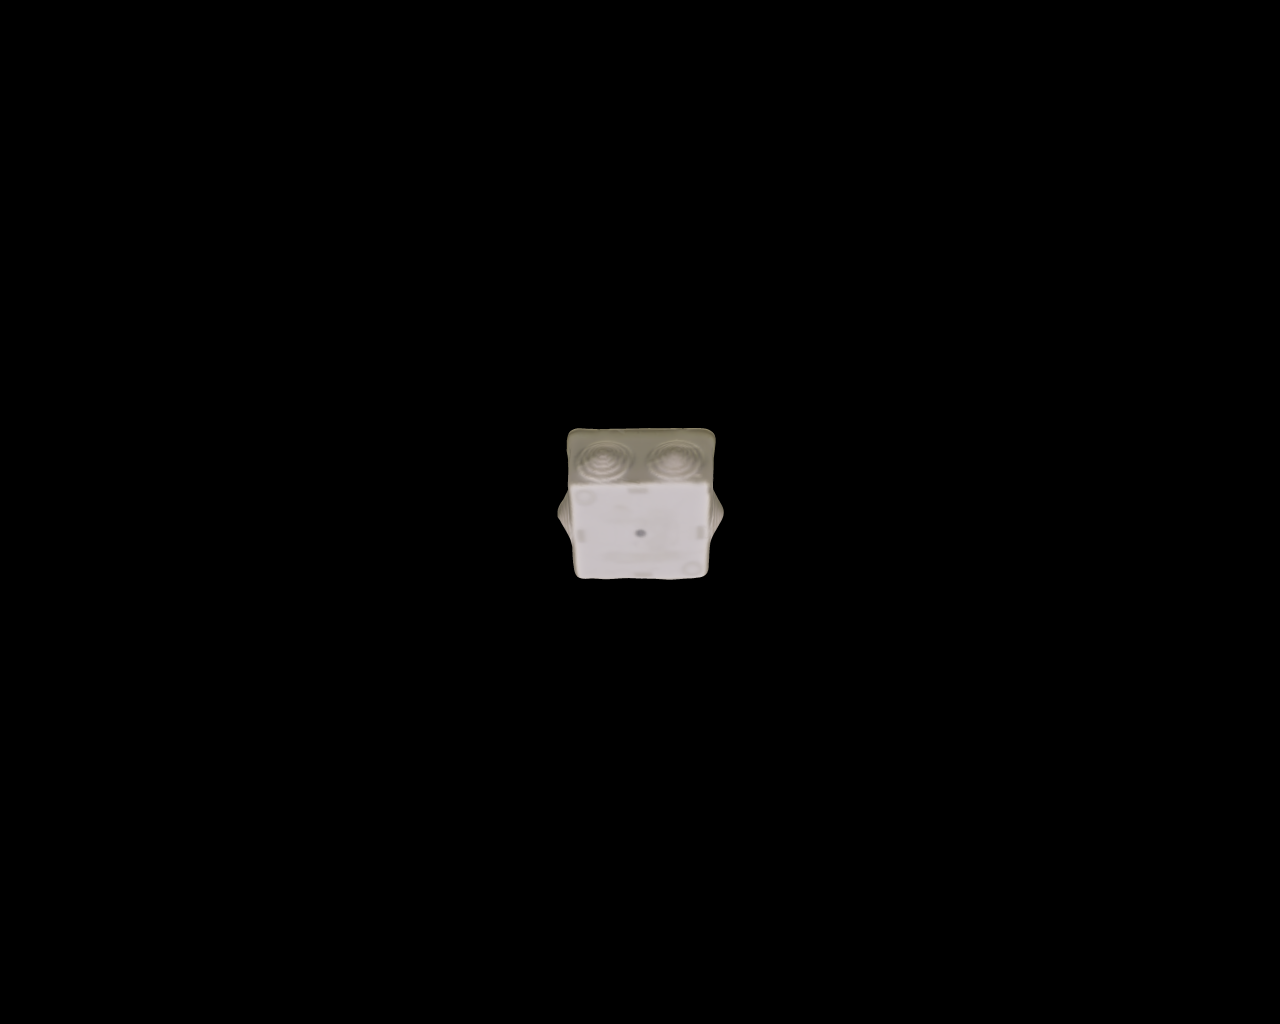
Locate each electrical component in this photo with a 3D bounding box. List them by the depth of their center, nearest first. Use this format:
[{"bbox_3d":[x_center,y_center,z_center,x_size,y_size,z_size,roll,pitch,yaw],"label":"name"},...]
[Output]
[{"bbox_3d":[0.001,-0.003,0.650,0.100,0.099,0.048,0,44,0],"label":"electrical component"}]
